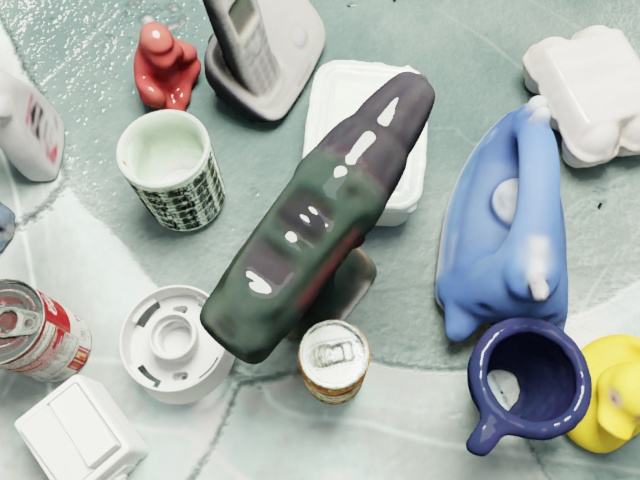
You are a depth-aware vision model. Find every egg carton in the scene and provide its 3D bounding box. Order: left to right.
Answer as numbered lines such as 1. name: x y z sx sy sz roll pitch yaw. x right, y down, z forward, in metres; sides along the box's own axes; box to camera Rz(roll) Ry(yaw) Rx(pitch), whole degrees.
1. egg carton: 0.278 -0.148 0.588 0.107 0.069 0.150 -16 69 -6

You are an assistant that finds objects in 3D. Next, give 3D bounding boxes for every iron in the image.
1. iron: 0.176 -0.038 0.505 0.118 0.141 0.258 8 68 4

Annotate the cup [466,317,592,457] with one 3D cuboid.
1. cup: 0.150 0.128 0.464 0.091 0.095 0.118 38 73 14

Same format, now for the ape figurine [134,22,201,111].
1. ape figurine: -0.163 -0.184 0.593 0.078 0.092 0.076 -34 72 -12

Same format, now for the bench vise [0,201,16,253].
1. bench vise: -0.361 -0.009 0.455 0.121 0.220 0.207 2 68 1

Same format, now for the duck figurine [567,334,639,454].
1. duck figurine: 0.249 0.122 0.471 0.077 0.086 0.105 29 71 12

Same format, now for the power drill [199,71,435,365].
1. power drill: 0.004 0.002 0.454 0.075 0.208 0.230 34 72 13

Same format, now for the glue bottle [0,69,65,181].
1. glue bottle: -0.288 -0.125 0.526 0.037 0.173 0.078 -6 68 -2

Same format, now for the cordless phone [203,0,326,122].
1. cordless phone: -0.057 -0.219 0.556 0.094 0.185 0.148 21 70 9
